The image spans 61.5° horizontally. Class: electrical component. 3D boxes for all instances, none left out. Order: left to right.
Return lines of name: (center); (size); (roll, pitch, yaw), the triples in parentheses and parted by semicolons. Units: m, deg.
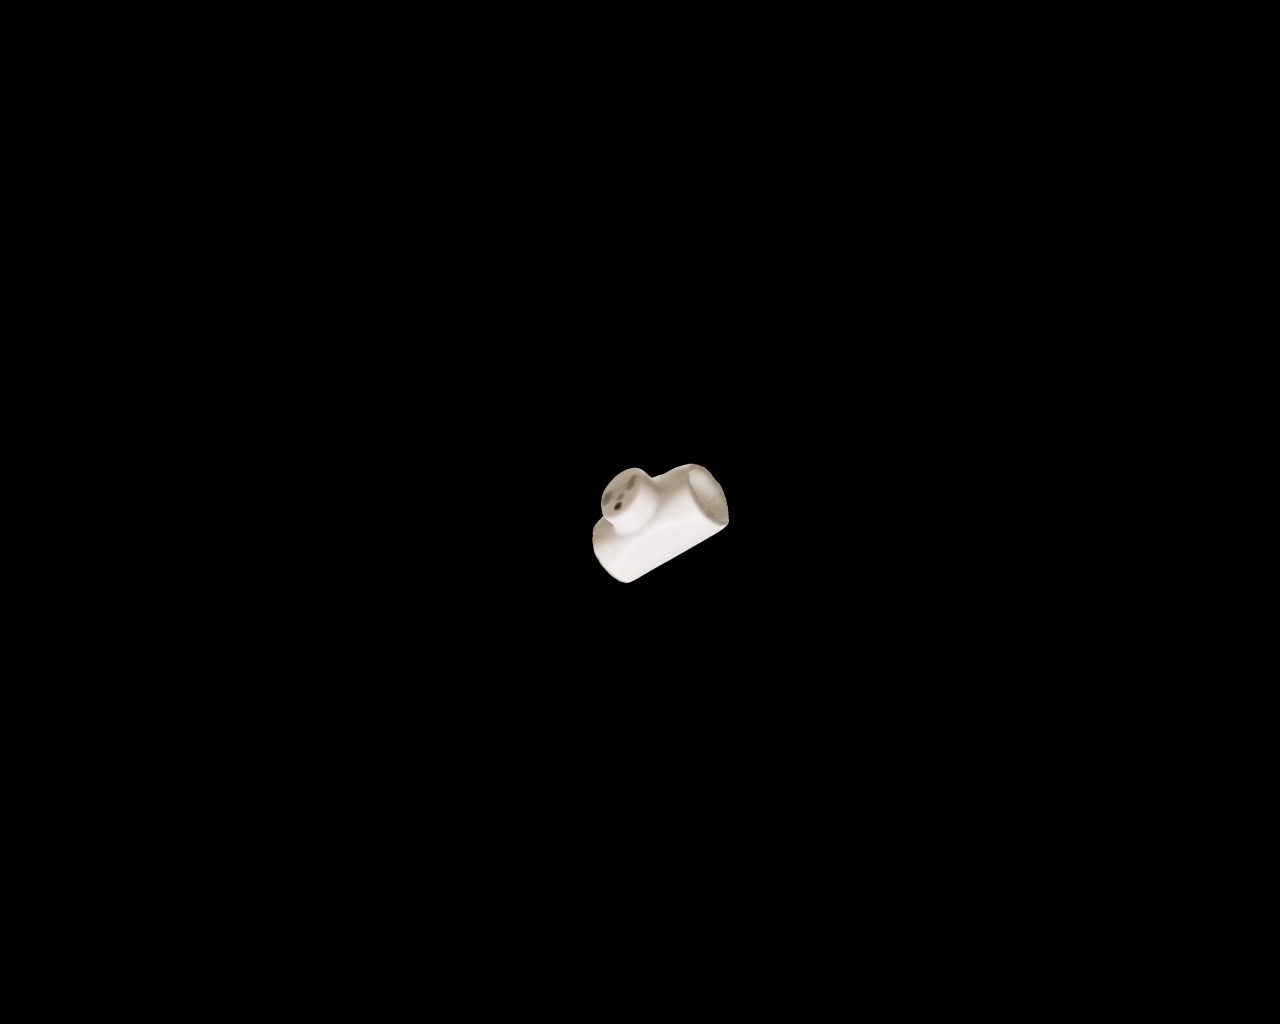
electrical component: (0.001, -0.003, 0.650); (0.077, 0.044, 0.079); (-32, -54, 27)
